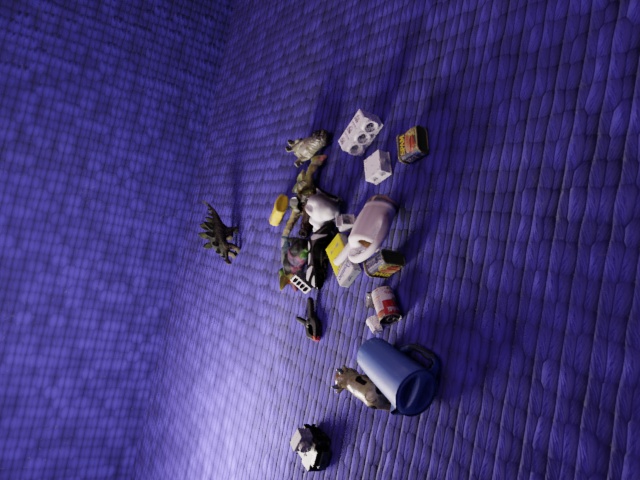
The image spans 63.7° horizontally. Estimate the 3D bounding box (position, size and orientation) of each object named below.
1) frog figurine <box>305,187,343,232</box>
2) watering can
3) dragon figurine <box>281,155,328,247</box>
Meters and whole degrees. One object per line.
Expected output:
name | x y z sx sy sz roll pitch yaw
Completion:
frog figurine | 0.006 -0.097 1.920 0.158 0.137 0.124 -65 24 14
watering can | 0.143 -0.023 1.652 0.228 0.103 0.344 -62 13 -19
dragon figurine | -0.080 -0.182 2.164 0.403 0.121 0.248 -58 19 25
